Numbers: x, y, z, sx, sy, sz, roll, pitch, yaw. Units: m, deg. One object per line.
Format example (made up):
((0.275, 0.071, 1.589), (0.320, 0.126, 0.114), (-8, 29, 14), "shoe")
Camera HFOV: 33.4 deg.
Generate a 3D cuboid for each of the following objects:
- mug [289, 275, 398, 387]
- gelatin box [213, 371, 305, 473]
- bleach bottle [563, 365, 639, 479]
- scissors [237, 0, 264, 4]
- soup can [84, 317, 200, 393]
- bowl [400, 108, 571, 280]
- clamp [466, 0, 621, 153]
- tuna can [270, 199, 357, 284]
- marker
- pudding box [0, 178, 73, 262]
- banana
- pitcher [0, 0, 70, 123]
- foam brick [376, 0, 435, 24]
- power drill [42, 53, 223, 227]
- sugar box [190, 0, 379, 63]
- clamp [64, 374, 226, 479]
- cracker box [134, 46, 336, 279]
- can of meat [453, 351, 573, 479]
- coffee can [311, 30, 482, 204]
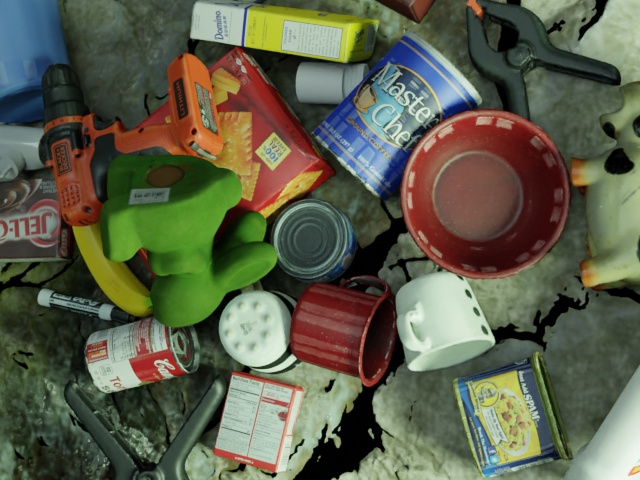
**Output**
((0.028, 0.079, 1.048), (0.082, 0.093, 0.117), (13, 53, 24), "mug")
((-0.062, 0.184, 1.081), (0.073, 0.030, 0.089), (11, 83, 21), "gelatin box")
((0.291, 0.154, 0.946), (0.068, 0.102, 0.251), (38, 99, 28), "bleach bottle")
((-0.053, -0.340, 1.186), (0.202, 0.016, 0.096), (-46, 71, 5), "scissors")
((-0.185, 0.117, 1.113), (0.102, 0.068, 0.068), (-15, 75, 15), "soup can")
((0.156, -0.043, 1.026), (0.162, 0.055, 0.162), (0, 90, 1), "bowl")
((0.197, -0.169, 1.061), (0.120, 0.039, 0.172), (-46, 67, 0), "clamp")
((-0.007, 0.001, 1.096), (0.086, 0.033, 0.086), (-3, 79, 17), "tuna can")
((-0.253, 0.074, 1.169), (0.121, 0.020, 0.020), (11, 83, 19), "marker")
((-0.333, -0.021, 1.202), (0.114, 0.039, 0.090), (-3, 79, 18), "pudding box")
((-0.224, 0.019, 1.152), (0.198, 0.037, 0.070), (49, 123, 28), "banana")
((-0.366, -0.257, 1.220), (0.145, 0.149, 0.243), (-14, 77, -10), "pitcher")
((0.082, -0.271, 1.110), (0.078, 0.053, 0.051), (33, 91, 19), "foam brick")
((-0.200, -0.123, 1.098), (0.188, 0.057, 0.184), (-20, 73, 19), "power drill")
((-0.037, -0.221, 1.113), (0.176, 0.093, 0.048), (15, 107, 19), "sugar box")
((-0.163, 0.234, 1.081), (0.164, 0.036, 0.210), (-9, 92, 4), "clamp")
((-0.117, -0.074, 1.126), (0.214, 0.072, 0.164), (-37, 71, 9), "cracker box")
((0.178, 0.165, 0.993), (0.084, 0.057, 0.102), (-19, 74, 16), "can of meat")
((0.075, -0.121, 1.056), (0.140, 0.102, 0.103), (-46, 70, 5), "coffee can")
